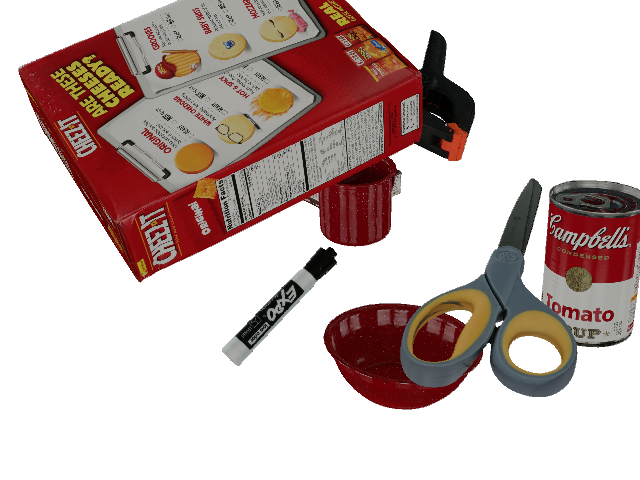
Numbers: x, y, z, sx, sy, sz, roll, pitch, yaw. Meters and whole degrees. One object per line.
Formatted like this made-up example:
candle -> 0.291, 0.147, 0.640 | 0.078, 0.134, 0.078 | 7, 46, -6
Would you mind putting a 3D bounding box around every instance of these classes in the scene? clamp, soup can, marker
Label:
clamp -> 0.070, -0.128, 0.911 | 0.120, 0.039, 0.171 | -9, 40, -8
soup can -> 0.192, 0.016, 0.757 | 0.068, 0.102, 0.068 | 0, 22, 0
marker -> -0.031, 0.051, 0.852 | 0.121, 0.020, 0.020 | -46, 13, -13

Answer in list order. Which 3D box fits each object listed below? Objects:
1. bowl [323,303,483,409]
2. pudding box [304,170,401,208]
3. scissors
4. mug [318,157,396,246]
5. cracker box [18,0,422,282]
bowl -> 0.083, 0.125, 1.091 | 0.162, 0.055, 0.162 | 2, 25, -1
pudding box -> 0.039, -0.075, 1.424 | 0.113, 0.039, 0.090 | -29, 40, -35
scissors -> 0.116, 0.023, 0.585 | 0.096, 0.016, 0.201 | 21, 40, 28
mug -> 0.046, -0.051, 1.214 | 0.093, 0.081, 0.117 | 19, 36, 32
cracker box -> -0.064, -0.088, 0.704 | 0.213, 0.164, 0.072 | -28, -37, -15
